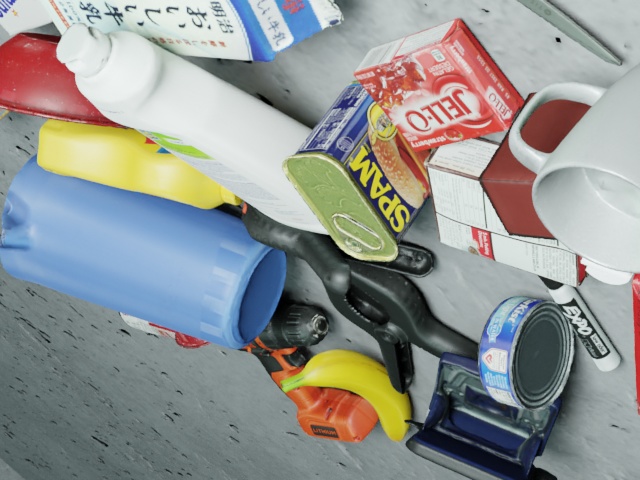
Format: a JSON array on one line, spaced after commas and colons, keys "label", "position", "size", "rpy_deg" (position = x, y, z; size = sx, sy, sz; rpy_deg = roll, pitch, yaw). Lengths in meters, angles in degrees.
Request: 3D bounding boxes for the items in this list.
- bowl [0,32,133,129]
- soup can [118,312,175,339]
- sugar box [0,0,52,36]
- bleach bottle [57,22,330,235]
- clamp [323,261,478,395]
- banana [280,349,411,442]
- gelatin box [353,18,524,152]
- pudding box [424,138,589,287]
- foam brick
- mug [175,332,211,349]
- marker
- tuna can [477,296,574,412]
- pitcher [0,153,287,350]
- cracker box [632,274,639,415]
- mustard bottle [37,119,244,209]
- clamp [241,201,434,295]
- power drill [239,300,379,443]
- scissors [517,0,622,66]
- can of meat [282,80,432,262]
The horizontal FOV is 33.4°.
[{"label": "bowl", "position": [-0.200, -0.132, 0.859], "size": [0.162, 0.055, 0.162], "rpy_deg": [11, -168, -2]}, {"label": "soup can", "position": [-0.168, 0.073, 1.181], "size": [0.102, 0.068, 0.068], "rpy_deg": [9, 143, 41]}, {"label": "sugar box", "position": [-0.268, -0.242, 0.824], "size": [0.094, 0.048, 0.176], "rpy_deg": [-2, 133, 49]}, {"label": "bleach bottle", "position": [-0.072, -0.078, 0.740], "size": [0.103, 0.068, 0.250], "rpy_deg": [11, 168, 41]}, {"label": "clamp", "position": [0.066, 0.078, 0.961], "size": [0.210, 0.036, 0.165], "rpy_deg": [42, 150, -18]}, {"label": "banana", "position": [0.044, 0.151, 1.065], "size": [0.070, 0.037, 0.197], "rpy_deg": [-36, 136, 21]}, {"label": "gelatin box", "position": [0.075, -0.097, 0.685], "size": [0.073, 0.030, 0.089], "rpy_deg": [48, 150, -23]}, {"label": "pudding box", "position": [0.132, -0.022, 0.732], "size": [0.114, 0.039, 0.090], "rpy_deg": [18, 147, 26]}, {"label": "foam brick", "position": [0.141, -0.045, 0.644], "size": [0.051, 0.078, 0.053], "rpy_deg": [5, 142, 43]}, {"label": "mug", "position": [-0.124, 0.054, 1.068], "size": [0.081, 0.093, 0.117], "rpy_deg": [58, 179, -28]}, {"label": "marker", "position": [0.193, 0.054, 0.803], "size": [0.020, 0.020, 0.121], "rpy_deg": [-1, 135, 49]}, {"label": "tuna can", "position": [0.159, 0.087, 0.820], "size": [0.034, 0.086, 0.086], "rpy_deg": [9, 143, 44]}, {"label": "pitcher", "position": [-0.152, 0.007, 0.971], "size": [0.243, 0.149, 0.145], "rpy_deg": [19, 154, 19]}, {"label": "cracker box", "position": [0.307, 0.081, 0.662], "size": [0.214, 0.072, 0.164], "rpy_deg": [18, 148, 29]}, {"label": "mustard bottle", "position": [-0.132, -0.066, 0.897], "size": [0.192, 0.096, 0.058], "rpy_deg": [15, 106, 16]}, {"label": "clamp", "position": [-0.006, 0.001, 0.860], "size": [0.172, 0.039, 0.120], "rpy_deg": [20, -167, 28]}, {"label": "power drill", "position": [-0.016, 0.133, 1.121], "size": [0.185, 0.057, 0.187], "rpy_deg": [-2, 132, 53]}, {"label": "scissors", "position": [0.075, -0.155, 0.611], "size": [0.201, 0.016, 0.096], "rpy_deg": [43, 153, -14]}, {"label": "can of meat", "position": [0.034, -0.050, 0.747], "size": [0.058, 0.083, 0.102], "rpy_deg": [1, 137, 47]}]
